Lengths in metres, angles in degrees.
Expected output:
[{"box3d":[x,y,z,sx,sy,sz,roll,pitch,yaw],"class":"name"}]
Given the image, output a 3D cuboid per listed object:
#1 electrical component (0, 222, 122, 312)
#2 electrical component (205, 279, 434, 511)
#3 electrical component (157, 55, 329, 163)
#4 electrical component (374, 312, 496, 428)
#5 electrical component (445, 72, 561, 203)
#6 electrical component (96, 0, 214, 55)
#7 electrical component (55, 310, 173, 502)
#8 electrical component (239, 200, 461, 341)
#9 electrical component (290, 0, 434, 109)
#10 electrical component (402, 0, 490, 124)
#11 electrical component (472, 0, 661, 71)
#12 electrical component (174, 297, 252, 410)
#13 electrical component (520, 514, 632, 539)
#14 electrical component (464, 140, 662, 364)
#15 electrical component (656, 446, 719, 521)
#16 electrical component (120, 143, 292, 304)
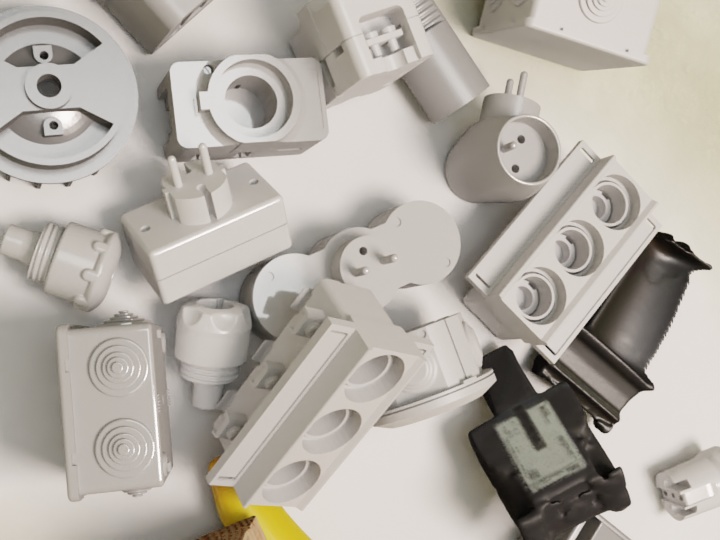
[{"box3d":[-0.167,-0.007,0.598,0.062,0.048,0.048,20,79,-10],"class":"electrical component"},{"box3d":[-0.027,0.069,0.598,0.079,0.063,0.121,15,121,-43],"class":"electrical component"},{"box3d":[-0.069,-0.095,0.634,0.089,0.056,0.050,-6,87,-20],"class":"electrical component"},{"box3d":[0.037,0.060,0.646,0.080,0.080,0.051,-19,87,-20],"class":"electrical component"},{"box3d":[0.092,-0.086,0.678,0.043,0.077,0.079,15,80,-18],"class":"electrical component"},{"box3d":[-0.096,-0.187,0.620,0.057,0.078,0.113,48,72,-13],"class":"electrical component"},{"box3d":[-0.128,0.072,0.576,0.048,0.100,0.099,-5,87,-7],"class":"electrical component"},{"box3d":[0.000,0.000,0.640,0.138,0.074,0.052,-24,93,-20],"class":"electrical component"},{"box3d":[-0.003,-0.137,0.643,0.050,0.089,0.055,-23,93,-20],"class":"electrical component"},{"box3d":[0.042,-0.138,0.683,0.043,0.043,0.081,-37,98,-18],"class":"electrical component"},{"box3d":[0.132,-0.164,0.689,0.100,0.100,0.048,13,94,-18],"class":"electrical component"},{"box3d":[-0.086,0.049,0.623,0.043,0.043,0.062,2,104,-19],"class":"electrical component"},{"box3d":[0.151,0.197,0.683,0.096,0.061,0.061,39,74,-12],"class":"electrical component"},{"box3d":[0.126,-0.011,0.691,0.079,0.063,0.121,45,73,-11],"class":"electrical component"},{"box3d":[0.230,0.145,0.728,0.046,0.040,0.040,-18,91,-14],"class":"electrical component"},{"box3d":[-0.090,-0.036,0.607,0.083,0.047,0.075,-26,133,-20],"class":"electrical component"}]
